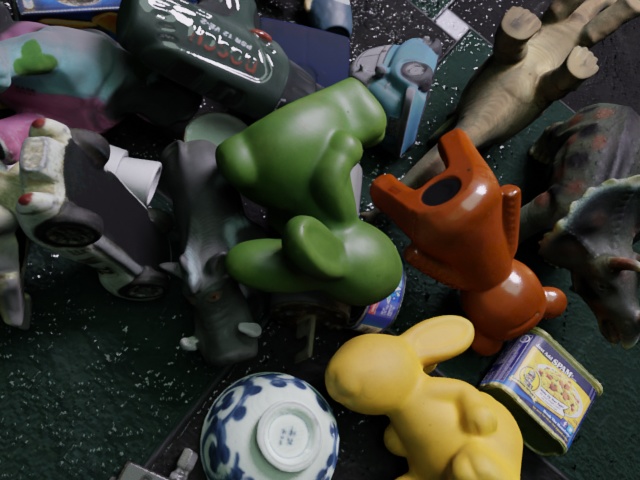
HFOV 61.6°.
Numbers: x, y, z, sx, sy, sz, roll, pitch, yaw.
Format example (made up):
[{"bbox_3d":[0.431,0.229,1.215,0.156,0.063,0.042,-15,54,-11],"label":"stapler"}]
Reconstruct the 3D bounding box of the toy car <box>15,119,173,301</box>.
[{"bbox_3d":[-0.161,-0.011,0.405,0.056,0.201,0.073,-7,66,5],"label":"toy car"}]

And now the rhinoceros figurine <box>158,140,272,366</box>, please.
[{"bbox_3d":[-0.085,0.008,0.453,0.073,0.112,0.190,-12,83,11],"label":"rhinoceros figurine"}]

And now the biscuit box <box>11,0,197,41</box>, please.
[{"bbox_3d":[-0.216,-0.249,0.576,0.203,0.063,0.059,-17,75,-27],"label":"biscuit box"}]

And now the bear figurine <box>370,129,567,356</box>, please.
[{"bbox_3d":[0.153,0.010,0.533,0.195,0.120,0.132,50,10,-33],"label":"bear figurine"}]

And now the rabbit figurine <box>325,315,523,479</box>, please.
[{"bbox_3d":[0.089,0.138,0.469,0.173,0.122,0.162,35,53,-1],"label":"rabbit figurine"}]

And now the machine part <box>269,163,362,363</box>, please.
[{"bbox_3d":[-0.001,-0.002,0.527,0.079,0.079,0.243,15,60,-14],"label":"machine part"}]

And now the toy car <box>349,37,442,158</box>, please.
[{"bbox_3d":[0.081,-0.182,0.637,0.103,0.109,0.162,15,50,6],"label":"toy car"}]

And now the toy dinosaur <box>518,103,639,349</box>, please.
[{"bbox_3d":[0.319,-0.080,0.623,0.131,0.192,0.405,30,60,-8],"label":"toy dinosaur"}]

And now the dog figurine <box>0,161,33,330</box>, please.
[{"bbox_3d":[-0.301,0.002,0.361,0.190,0.172,0.121,4,60,-25],"label":"dog figurine"}]

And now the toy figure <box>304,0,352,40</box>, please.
[{"bbox_3d":[0.007,-0.321,0.703,0.064,0.058,0.154,27,46,-54],"label":"toy figure"}]

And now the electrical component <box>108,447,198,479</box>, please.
[{"bbox_3d":[-0.134,0.199,0.410,0.063,0.021,0.094,28,59,-5],"label":"electrical component"}]

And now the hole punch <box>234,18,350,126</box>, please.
[{"bbox_3d":[-0.028,-0.172,0.598,0.142,0.092,0.116,6,67,-22],"label":"hole punch"}]

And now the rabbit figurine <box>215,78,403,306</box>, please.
[{"bbox_3d":[0.006,-0.020,0.419,0.170,0.121,0.159,58,39,-3],"label":"rabbit figurine"}]

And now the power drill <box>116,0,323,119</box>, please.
[{"bbox_3d":[-0.067,-0.216,0.509,0.232,0.086,0.207,9,81,-33],"label":"power drill"}]

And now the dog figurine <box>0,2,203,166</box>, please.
[{"bbox_3d":[-0.220,-0.159,0.504,0.192,0.108,0.219,36,42,24],"label":"dog figurine"}]

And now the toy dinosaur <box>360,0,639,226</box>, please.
[{"bbox_3d":[0.221,-0.172,0.625,0.471,0.198,0.105,-38,81,-23],"label":"toy dinosaur"}]
